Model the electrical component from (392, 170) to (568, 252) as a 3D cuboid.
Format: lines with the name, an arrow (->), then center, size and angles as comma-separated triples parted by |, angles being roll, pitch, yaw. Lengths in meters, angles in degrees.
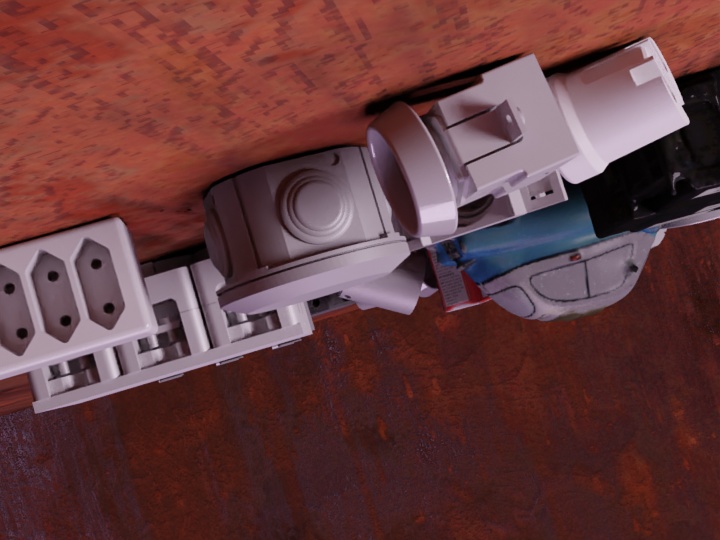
electrical component -> 0.053, -0.040, 0.487 | 0.081, 0.042, 0.064 | -18, 180, 26

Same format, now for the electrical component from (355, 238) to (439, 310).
electrical component -> 0.027, -0.004, 0.796 | 0.057, 0.058, 0.078 | -16, 178, 33

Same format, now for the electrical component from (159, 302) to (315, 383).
electrical component -> -0.097, 0.032, 0.723 | 0.121, 0.063, 0.079 | -16, 176, -12

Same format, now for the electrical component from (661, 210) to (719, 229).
electrical component -> 0.234, -0.064, 0.761 | 0.099, 0.064, 0.099 | -17, 176, -1

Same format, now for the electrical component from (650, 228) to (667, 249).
electrical component -> 0.192, -0.040, 0.830 | 0.080, 0.080, 0.051 | -15, 170, -24

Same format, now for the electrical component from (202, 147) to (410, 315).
electrical component -> -0.024, -0.015, 0.438 | 0.080, 0.051, 0.080 | -16, 176, -1

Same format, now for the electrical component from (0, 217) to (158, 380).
electrical component -> -0.130, 0.016, 0.449 | 0.083, 0.047, 0.076 | -16, 177, -7

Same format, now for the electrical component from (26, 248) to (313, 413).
electrical component -> -0.110, 0.028, 0.617 | 0.150, 0.061, 0.089 | -17, 176, 0

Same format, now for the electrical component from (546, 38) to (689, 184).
electrical component -> 0.090, -0.058, 0.389 | 0.046, 0.040, 0.040 | -24, 174, 25

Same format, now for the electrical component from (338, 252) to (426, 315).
electrical component -> 0.000, 0.000, 0.735 | 0.081, 0.043, 0.043 | 15, 171, -8

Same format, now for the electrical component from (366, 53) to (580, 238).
electrical component -> 0.036, -0.041, 0.364 | 0.055, 0.048, 0.066 | -24, 177, -9
